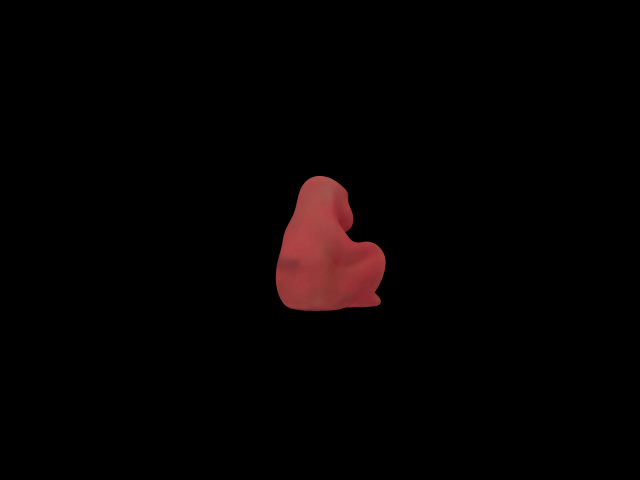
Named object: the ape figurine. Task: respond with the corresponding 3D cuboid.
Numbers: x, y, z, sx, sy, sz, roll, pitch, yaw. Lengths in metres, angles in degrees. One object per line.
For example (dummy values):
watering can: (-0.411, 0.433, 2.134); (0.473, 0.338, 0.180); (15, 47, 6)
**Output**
ape figurine: (0.004, 0.001, 0.400); (0.076, 0.092, 0.077); (-1, 2, -34)
